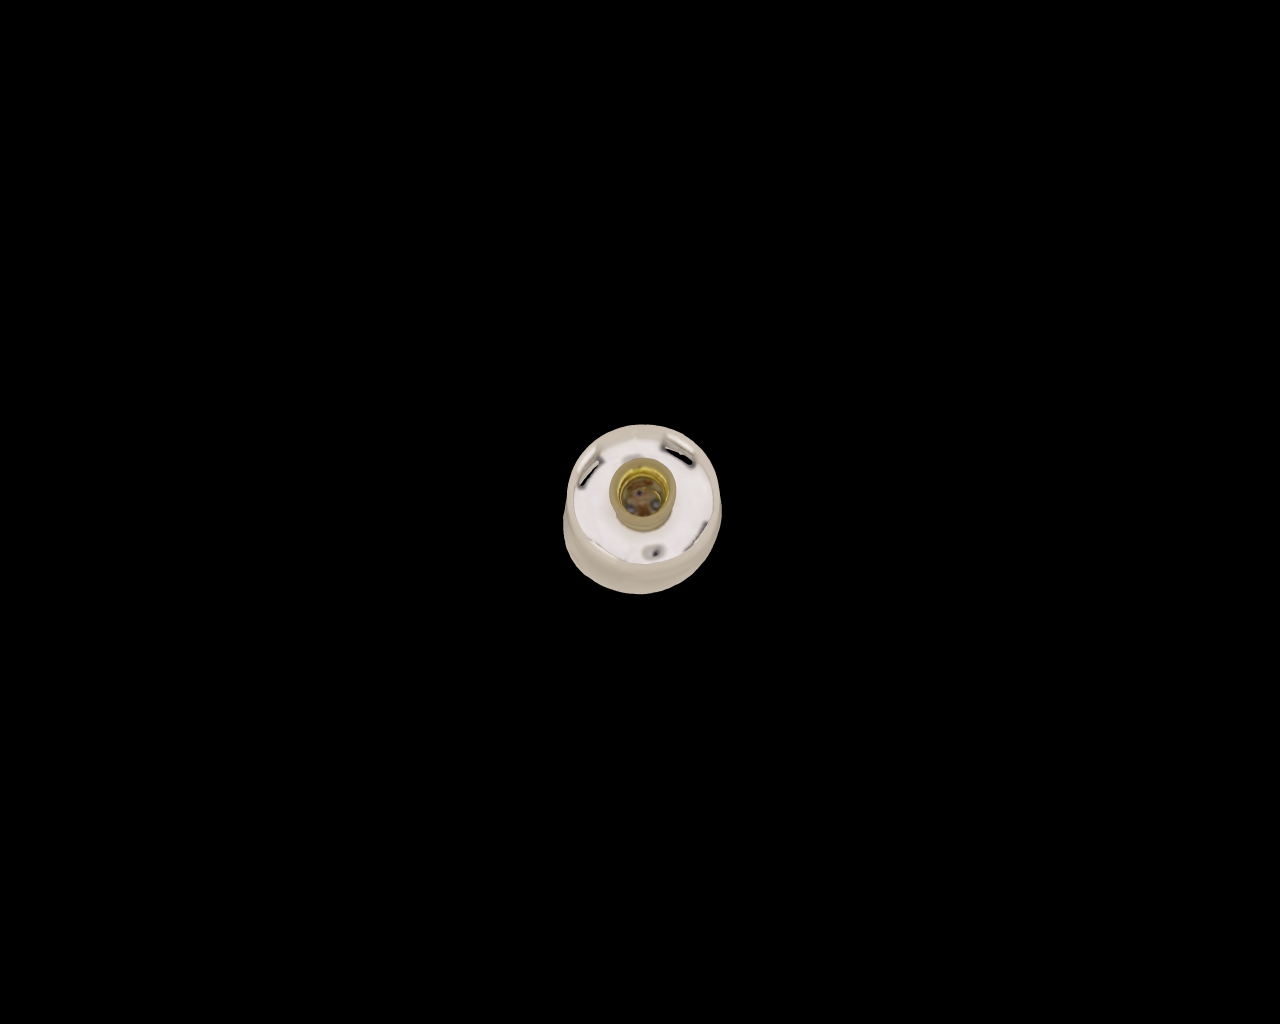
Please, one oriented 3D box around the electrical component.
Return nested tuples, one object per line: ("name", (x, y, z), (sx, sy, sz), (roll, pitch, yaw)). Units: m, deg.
("electrical component", (0.001, -0.003, 0.650), (0.099, 0.099, 0.064), (0, -21, 0))
